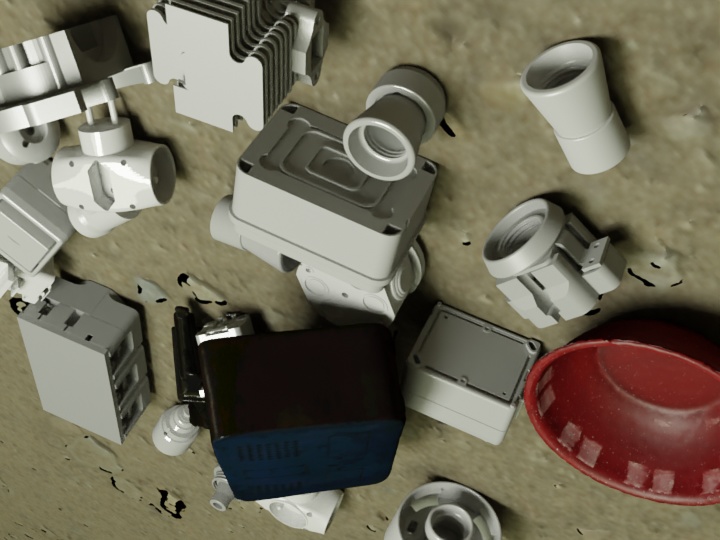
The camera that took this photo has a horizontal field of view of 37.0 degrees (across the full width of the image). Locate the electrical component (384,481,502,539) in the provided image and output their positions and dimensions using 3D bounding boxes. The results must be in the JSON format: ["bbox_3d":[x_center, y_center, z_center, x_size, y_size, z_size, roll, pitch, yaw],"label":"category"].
[{"bbox_3d":[0.072,0.232,0.919,0.099,0.099,0.064,23,136,10],"label":"electrical component"}]

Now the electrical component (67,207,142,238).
[{"bbox_3d":[-0.194,-0.049,0.823,0.046,0.040,0.040,-17,123,38],"label":"electrical component"}]

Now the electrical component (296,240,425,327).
[{"bbox_3d":[0.000,0.000,0.738,0.080,0.051,0.080,18,141,16],"label":"electrical component"}]

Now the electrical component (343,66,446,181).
[{"bbox_3d":[0.021,-0.086,0.623,0.045,0.055,0.045,18,141,16],"label":"electrical component"}]

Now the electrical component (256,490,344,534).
[{"bbox_3d":[-0.057,0.205,1.014,0.077,0.044,0.079,24,142,9],"label":"electrical component"}]

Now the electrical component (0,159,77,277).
[{"bbox_3d":[-0.264,-0.038,0.863,0.062,0.061,0.096,41,142,-13],"label":"electrical component"}]

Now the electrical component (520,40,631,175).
[{"bbox_3d":[0.118,-0.083,0.574,0.044,0.044,0.065,-4,136,37],"label":"electrical component"}]

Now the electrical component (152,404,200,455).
[{"bbox_3d":[-0.173,0.149,1.031,0.040,0.040,0.078,34,143,-4],"label":"electrical component"}]

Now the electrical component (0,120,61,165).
[{"bbox_3d":[-0.257,-0.099,0.805,0.062,0.048,0.048,-10,128,50],"label":"electrical component"}]

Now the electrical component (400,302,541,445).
[{"bbox_3d":[0.082,0.078,0.763,0.096,0.061,0.061,22,142,11],"label":"electrical component"}]

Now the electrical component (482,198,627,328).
[{"bbox_3d":[0.112,-0.006,0.652,0.057,0.058,0.078,43,141,-20],"label":"electrical component"}]

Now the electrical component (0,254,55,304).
[{"bbox_3d":[-0.295,-0.005,0.913,0.064,0.081,0.042,22,128,-36],"label":"electrical component"}]

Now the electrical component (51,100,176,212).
[{"bbox_3d":[-0.178,-0.084,0.764,0.077,0.043,0.079,1,116,15],"label":"electrical component"}]

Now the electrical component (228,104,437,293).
[{"bbox_3d":[-0.017,-0.045,0.677,0.113,0.078,0.057,24,139,9],"label":"electrical component"}]

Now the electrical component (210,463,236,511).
[{"bbox_3d":[-0.123,0.203,1.042,0.048,0.062,0.048,18,141,16],"label":"electrical component"}]

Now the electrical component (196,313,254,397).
[{"bbox_3d":[-0.104,0.071,0.871,0.042,0.081,0.063,-13,101,8],"label":"electrical component"}]

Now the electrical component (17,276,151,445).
[{"bbox_3d":[-0.247,0.082,0.987,0.089,0.061,0.150,21,142,12],"label":"electrical component"}]

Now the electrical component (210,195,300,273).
[{"bbox_3d":[-0.073,-0.029,0.764,0.065,0.044,0.044,20,142,21],"label":"electrical component"}]
